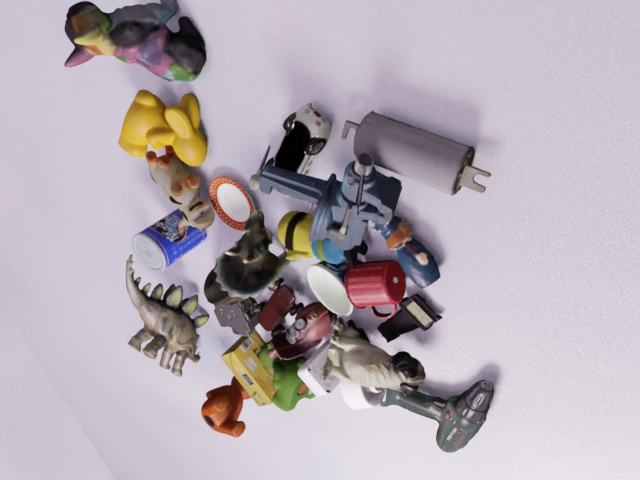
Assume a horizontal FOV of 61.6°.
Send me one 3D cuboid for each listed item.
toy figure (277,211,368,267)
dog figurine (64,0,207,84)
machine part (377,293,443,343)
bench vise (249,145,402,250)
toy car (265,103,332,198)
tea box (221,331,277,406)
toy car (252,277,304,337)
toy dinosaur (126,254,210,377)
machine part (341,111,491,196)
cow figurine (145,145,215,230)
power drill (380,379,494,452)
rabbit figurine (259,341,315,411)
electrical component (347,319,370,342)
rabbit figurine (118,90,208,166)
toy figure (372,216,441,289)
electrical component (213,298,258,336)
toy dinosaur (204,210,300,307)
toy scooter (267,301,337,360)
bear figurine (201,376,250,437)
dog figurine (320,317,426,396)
[{"bbox_3d":[0.000,-0.005,1.019,0.180,0.082,0.089,13,116,38],"label":"toy figure"},{"bbox_3d":[-0.332,-0.338,0.944,0.108,0.219,0.191,-26,101,50],"label":"dog figurine"},{"bbox_3d":[0.166,0.153,1.031,0.084,0.039,0.139,39,136,-2],"label":"machine part"},{"bbox_3d":[0.000,-0.073,0.864,0.241,0.129,0.223,19,158,5],"label":"bench vise"},{"bbox_3d":[-0.043,-0.154,0.961,0.073,0.056,0.201,46,141,10],"label":"toy car"},{"bbox_3d":[-0.162,0.330,1.384,0.068,0.098,0.169,-28,98,46],"label":"tea box"},{"bbox_3d":[-0.095,0.154,1.232,0.089,0.053,0.202,51,143,12],"label":"toy car"},{"bbox_3d":[-0.404,0.213,1.398,0.105,0.198,0.470,17,153,25],"label":"toy dinosaur"},{"bbox_3d":[0.140,-0.132,0.812,0.243,0.079,0.079,27,134,23],"label":"machine part"},{"bbox_3d":[-0.304,-0.103,1.184,0.195,0.085,0.127,50,156,10],"label":"cow figurine"},{"bbox_3d":[0.229,0.317,1.076,0.208,0.086,0.231,17,132,20],"label":"power drill"},{"bbox_3d":[-0.092,0.300,1.296,0.170,0.121,0.158,34,134,37],"label":"rabbit figurine"},{"bbox_3d":[0.073,0.214,1.161,0.063,0.021,0.094,-18,109,45],"label":"electrical component"},{"bbox_3d":[-0.301,-0.227,1.100,0.173,0.122,0.162,35,128,-6],"label":"rabbit figurine"},{"bbox_3d":[0.147,0.012,0.928,0.064,0.058,0.154,-36,89,41],"label":"toy figure"},{"bbox_3d":[-0.208,0.175,1.337,0.115,0.058,0.134,0,120,41],"label":"electrical component"},{"bbox_3d":[-0.184,0.080,1.149,0.131,0.192,0.405,51,136,0],"label":"toy dinosaur"},{"bbox_3d":[-0.046,0.204,1.163,0.075,0.135,0.183,55,142,22],"label":"toy scooter"},{"bbox_3d":[-0.213,0.411,1.411,0.132,0.196,0.120,-20,102,47],"label":"bear figurine"},{"bbox_3d":[0.108,0.242,1.070,0.191,0.172,0.121,15,102,4],"label":"dog figurine"}]
